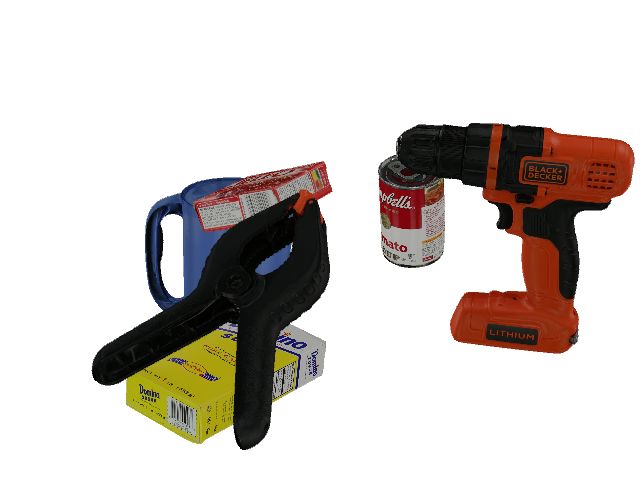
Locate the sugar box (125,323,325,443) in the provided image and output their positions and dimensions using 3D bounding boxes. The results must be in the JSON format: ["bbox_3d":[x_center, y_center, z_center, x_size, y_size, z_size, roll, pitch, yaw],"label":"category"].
[{"bbox_3d":[-0.084,0.121,0.988,0.093,0.048,0.175,22,30,32],"label":"sugar box"}]

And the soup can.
[{"bbox_3d":[0.095,-0.031,1.110,0.068,0.102,0.068,-3,36,2],"label":"soup can"}]

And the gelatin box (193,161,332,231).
[{"bbox_3d":[-0.047,-0.036,0.868,0.089,0.030,0.073,-8,15,38],"label":"gelatin box"}]

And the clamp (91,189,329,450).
[{"bbox_3d":[-0.040,0.043,0.628,0.120,0.171,0.039,30,-24,28],"label":"clamp"}]

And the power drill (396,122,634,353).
[{"bbox_3d":[0.149,-0.004,0.868,0.184,0.188,0.057,7,28,12],"label":"power drill"}]

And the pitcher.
[{"bbox_3d":[-0.112,0.054,1.254,0.149,0.243,0.144,21,26,34],"label":"pitcher"}]
